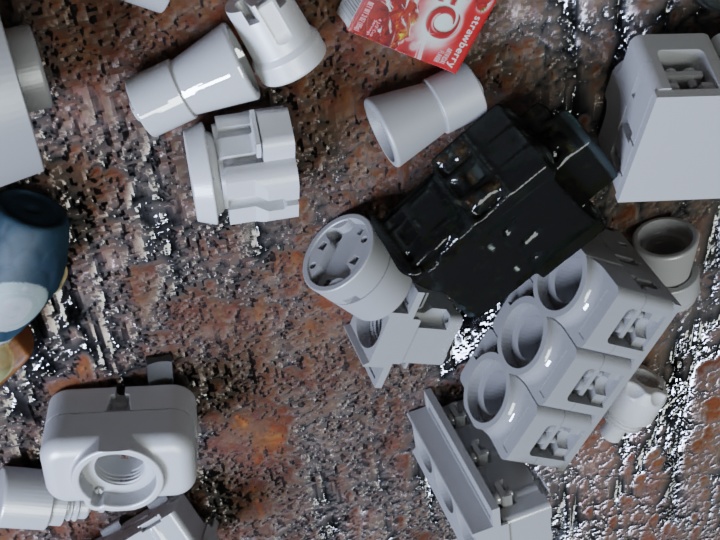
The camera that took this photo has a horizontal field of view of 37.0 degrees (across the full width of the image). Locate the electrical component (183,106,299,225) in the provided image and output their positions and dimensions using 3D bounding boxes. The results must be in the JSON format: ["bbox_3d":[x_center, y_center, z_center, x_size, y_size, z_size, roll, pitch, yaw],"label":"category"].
[{"bbox_3d":[-0.067,-0.057,0.603,0.057,0.058,0.078,-9,155,-9],"label":"electrical component"}]

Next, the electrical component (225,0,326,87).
[{"bbox_3d":[-0.046,-0.127,0.572,0.040,0.040,0.046,-30,124,4],"label":"electrical component"}]

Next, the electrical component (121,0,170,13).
[{"bbox_3d":[-0.113,-0.157,0.517,0.047,0.055,0.055,11,121,-22],"label":"electrical component"}]

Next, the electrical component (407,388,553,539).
[{"bbox_3d":[0.086,0.148,0.772,0.063,0.121,0.078,-18,129,-10],"label":"electrical component"}]

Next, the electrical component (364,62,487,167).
[{"bbox_3d":[0.041,-0.094,0.628,0.065,0.044,0.044,-27,130,-5],"label":"electrical component"}]

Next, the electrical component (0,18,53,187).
[{"bbox_3d":[-0.181,-0.090,0.511,0.060,0.108,0.108,-17,129,-15],"label":"electrical component"}]

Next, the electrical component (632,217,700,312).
[{"bbox_3d":[0.215,-0.003,0.755,0.045,0.045,0.055,-20,130,-4],"label":"electrical component"}]

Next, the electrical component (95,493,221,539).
[{"bbox_3d":[-0.165,0.214,0.766,0.121,0.078,0.063,-31,100,5],"label":"electrical component"}]

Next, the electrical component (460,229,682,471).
[{"bbox_3d":[0.135,0.050,0.737,0.062,0.089,0.150,13,120,-27],"label":"electrical component"}]

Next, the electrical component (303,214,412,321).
[{"bbox_3d":[0.000,0.000,0.675,0.055,0.055,0.047,-41,132,12],"label":"electrical component"}]

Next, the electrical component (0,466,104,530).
[{"bbox_3d":[-0.211,0.155,0.724,0.078,0.040,0.040,11,121,-26],"label":"electrical component"}]

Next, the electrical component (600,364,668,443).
[{"bbox_3d":[0.208,0.107,0.836,0.043,0.043,0.062,8,124,-24],"label":"electrical component"}]

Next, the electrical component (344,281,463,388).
[{"bbox_3d":[0.030,0.035,0.720,0.064,0.042,0.081,5,124,-28],"label":"electrical component"}]

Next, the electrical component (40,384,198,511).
[{"bbox_3d":[-0.154,0.114,0.692,0.095,0.059,0.053,-2,127,-6],"label":"electrical component"}]

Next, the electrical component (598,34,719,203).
[{"bbox_3d":[0.233,-0.096,0.660,0.150,0.061,0.089,-3,142,-7],"label":"electrical component"}]

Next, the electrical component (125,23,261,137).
[{"bbox_3d":[-0.092,-0.099,0.577,0.065,0.044,0.044,-24,130,5],"label":"electrical component"}]
